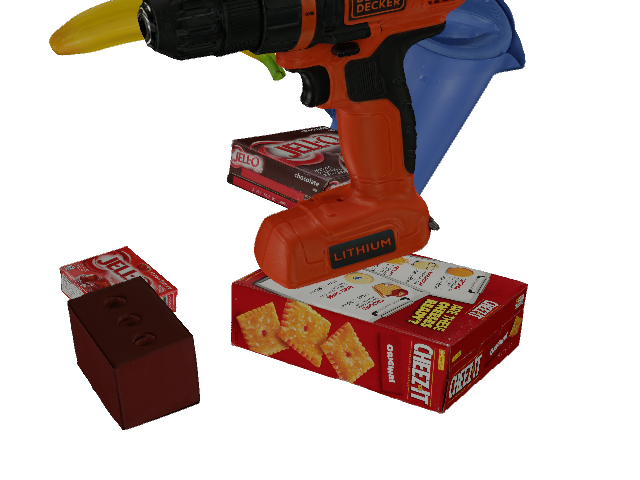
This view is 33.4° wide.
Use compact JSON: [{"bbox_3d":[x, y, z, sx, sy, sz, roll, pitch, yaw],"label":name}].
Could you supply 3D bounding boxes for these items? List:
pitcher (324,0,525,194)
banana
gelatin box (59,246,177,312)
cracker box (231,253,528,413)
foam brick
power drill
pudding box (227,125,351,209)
[{"bbox_3d":[0.068,-0.135,1.012,0.144,0.149,0.243,-13,-33,-29],"label":"pitcher"},{"bbox_3d":[-0.125,-0.179,0.897,0.198,0.069,0.037,5,-34,-1],"label":"banana"},{"bbox_3d":[-0.186,0.044,0.980,0.073,0.030,0.089,-19,40,-36],"label":"gelatin box"},{"bbox_3d":[0.052,0.067,0.951,0.214,0.072,0.163,15,24,30],"label":"cracker box"},{"bbox_3d":[-0.116,0.068,0.657,0.052,0.051,0.078,-19,37,-27],"label":"foam brick"},{"bbox_3d":[-0.003,-0.068,0.582,0.184,0.188,0.057,-15,35,-21],"label":"power drill"},{"bbox_3d":[0.001,-0.052,0.791,0.090,0.039,0.113,25,23,31],"label":"pudding box"}]
